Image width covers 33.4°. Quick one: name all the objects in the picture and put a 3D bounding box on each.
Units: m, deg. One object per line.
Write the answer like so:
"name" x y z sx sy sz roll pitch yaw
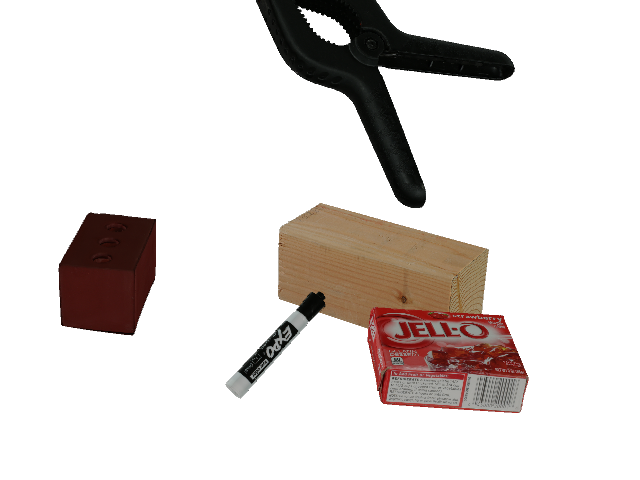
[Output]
"foam brick" -0.148 0.022 0.752 0.053 0.051 0.078 6 29 0
"clamp" 0.032 -0.129 0.801 0.210 0.164 0.036 31 -30 -5
"gelatin box" 0.077 0.072 0.662 0.089 0.030 0.073 5 25 -6
"marker" -0.038 0.091 0.956 0.121 0.020 0.020 -47 19 -18
"wood block" 0.064 0.037 1.144 0.206 0.091 0.090 17 29 28
